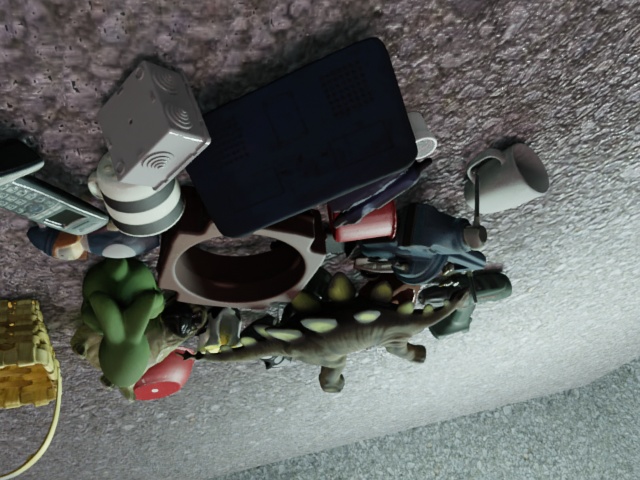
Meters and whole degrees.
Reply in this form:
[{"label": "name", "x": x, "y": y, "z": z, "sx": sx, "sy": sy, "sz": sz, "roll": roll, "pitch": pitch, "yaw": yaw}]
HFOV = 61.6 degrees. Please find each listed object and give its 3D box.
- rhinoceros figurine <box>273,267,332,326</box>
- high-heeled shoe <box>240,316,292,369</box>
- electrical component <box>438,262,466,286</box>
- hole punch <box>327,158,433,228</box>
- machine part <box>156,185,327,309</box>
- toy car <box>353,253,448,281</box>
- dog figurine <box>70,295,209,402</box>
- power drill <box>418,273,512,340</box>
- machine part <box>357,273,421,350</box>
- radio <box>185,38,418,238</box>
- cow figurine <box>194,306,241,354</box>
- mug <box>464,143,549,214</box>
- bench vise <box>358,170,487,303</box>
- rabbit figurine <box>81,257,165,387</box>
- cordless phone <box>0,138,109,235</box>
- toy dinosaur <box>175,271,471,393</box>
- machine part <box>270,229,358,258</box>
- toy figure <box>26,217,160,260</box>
[{"label": "rhinoceros figurine", "x": -0.038, "y": 0.128, "z": 0.978, "sx": 0.073, "sy": 0.112, "sz": 0.190, "roll": 17, "pitch": 127, "yaw": -13}, {"label": "high-heeled shoe", "x": -0.127, "y": 0.227, "z": 1.109, "sx": 0.145, "sy": 0.086, "sz": 0.248, "roll": -35, "pitch": 152, "yaw": 24}, {"label": "electrical component", "x": 0.269, "y": 0.054, "z": 1.064, "sx": 0.078, "sy": 0.045, "sz": 0.102, "roll": -11, "pitch": 150, "yaw": -8}, {"label": "hole punch", "x": 0.045, "y": -0.097, "z": 0.629, "sx": 0.142, "sy": 0.116, "sz": 0.092, "roll": -31, "pitch": 140, "yaw": 23}, {"label": "machine part", "x": -0.108, "y": 0.009, "z": 0.724, "sx": 0.201, "sy": 0.087, "sz": 0.201, "roll": 10, "pitch": 142, "yaw": -21}, {"label": "toy car", "x": 0.160, "y": 0.030, "z": 0.962, "sx": 0.202, "sy": 0.053, "sz": 0.089, "roll": -11, "pitch": 153, "yaw": -12}, {"label": "dog figurine", "x": -0.300, "y": 0.144, "z": 0.896, "sx": 0.190, "sy": 0.172, "sz": 0.121, "roll": -47, "pitch": 164, "yaw": -18}, {"label": "power drill", "x": 0.304, "y": 0.146, "z": 1.217, "sx": 0.232, "sy": 0.086, "sz": 0.207, "roll": -12, "pitch": 143, "yaw": -14}, {"label": "machine part", "x": 0.118, "y": 0.130, "z": 1.040, "sx": 0.179, "sy": 0.056, "sz": 0.179, "roll": -34, "pitch": 148, "yaw": -25}, {"label": "radio", "x": -0.020, "y": -0.098, "z": 0.554, "sx": 0.230, "sy": 0.131, "sz": 0.073, "roll": -22, "pitch": -174, "yaw": 11}, {"label": "cow figurine", "x": -0.191, "y": 0.165, "z": 0.980, "sx": 0.068, "sy": 0.098, "sz": 0.167, "roll": 9, "pitch": 157, "yaw": -23}, {"label": "mug", "x": 0.260, "y": -0.086, "z": 0.792, "sx": 0.109, "sy": 0.081, "sz": 0.107, "roll": 22, "pitch": 145, "yaw": -27}, {"label": "bench vise", "x": 0.189, "y": 0.009, "z": 0.836, "sx": 0.240, "sy": 0.129, "sz": 0.224, "roll": 22, "pitch": 152, "yaw": -38}, {"label": "rabbit figurine", "x": -0.270, "y": 0.115, "z": 0.760, "sx": 0.121, "sy": 0.170, "sz": 0.159, "roll": -2, "pitch": 148, "yaw": -25}, {"label": "cordless phone", "x": -0.333, "y": -0.035, "z": 0.568, "sx": 0.147, "sy": 0.089, "sz": 0.184, "roll": -25, "pitch": 154, "yaw": 12}, {"label": "toy dinosaur", "x": 0.009, "y": 0.147, "z": 0.855, "sx": 0.472, "sy": 0.105, "sz": 0.198, "roll": -21, "pitch": 132, "yaw": 10}, {"label": "machine part", "x": -0.002, "y": -0.003, "z": 0.836, "sx": 0.139, "sy": 0.039, "sz": 0.084, "roll": 6, "pitch": 138, "yaw": -31}, {"label": "toy figure", "x": -0.282, "y": -0.004, "z": 0.671, "sx": 0.154, "sy": 0.058, "sz": 0.064, "roll": -7, "pitch": 127, "yaw": -13}]
